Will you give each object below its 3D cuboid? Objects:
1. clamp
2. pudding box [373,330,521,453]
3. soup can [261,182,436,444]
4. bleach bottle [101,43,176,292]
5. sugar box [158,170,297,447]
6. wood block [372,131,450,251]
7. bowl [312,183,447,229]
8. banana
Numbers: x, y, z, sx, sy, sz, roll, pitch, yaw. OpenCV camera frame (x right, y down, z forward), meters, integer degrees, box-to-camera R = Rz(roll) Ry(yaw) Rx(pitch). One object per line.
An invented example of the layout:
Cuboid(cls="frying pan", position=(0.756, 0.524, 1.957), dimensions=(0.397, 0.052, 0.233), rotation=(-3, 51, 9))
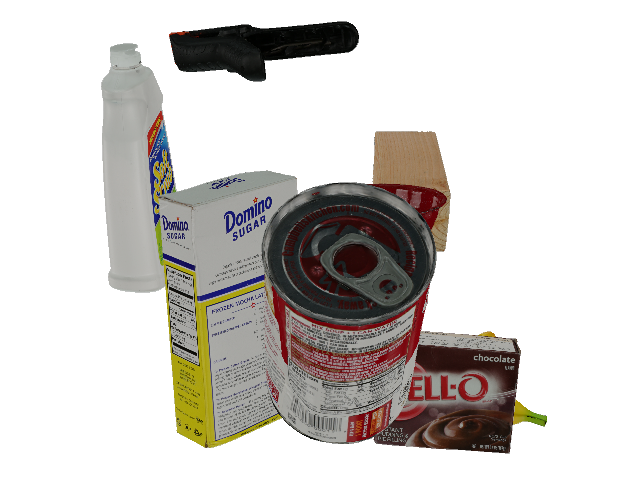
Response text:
Cuboid(cls="clamp", position=(-0.055, -0.159, 0.875), dimensions=(0.120, 0.039, 0.172), rotation=(-16, 23, -36))
Cuboid(cls="pudding box", position=(0.101, 0.121, 0.865), dimensions=(0.113, 0.090, 0.039), rotation=(3, 19, 2))
Cuboid(cls="soup can", position=(0.010, 0.034, 0.451), dimensions=(0.068, 0.068, 0.102), rotation=(0, -38, -2))
Cuboid(cls="bleach bottle", position=(-0.194, -0.078, 1.120), dimensions=(0.068, 0.251, 0.102), rotation=(4, 26, 15))
Cuboid(cls="sugar box", position=(-0.059, 0.046, 0.737), dimensions=(0.093, 0.176, 0.048), rotation=(-18, 22, -41))
Cuboid(cls="wood block", position=(0.122, -0.072, 1.471), dimensions=(0.091, 0.090, 0.206), rotation=(1, 28, 0))
Cuboid(cls="bowl", position=(0.049, -0.016, 1.084), dimensions=(0.162, 0.055, 0.162), rotation=(-3, 14, 1))
Cuboid(cls="banana", position=(0.201, 0.164, 1.264), dimensions=(0.069, 0.037, 0.198), rotation=(10, 25, -15))
